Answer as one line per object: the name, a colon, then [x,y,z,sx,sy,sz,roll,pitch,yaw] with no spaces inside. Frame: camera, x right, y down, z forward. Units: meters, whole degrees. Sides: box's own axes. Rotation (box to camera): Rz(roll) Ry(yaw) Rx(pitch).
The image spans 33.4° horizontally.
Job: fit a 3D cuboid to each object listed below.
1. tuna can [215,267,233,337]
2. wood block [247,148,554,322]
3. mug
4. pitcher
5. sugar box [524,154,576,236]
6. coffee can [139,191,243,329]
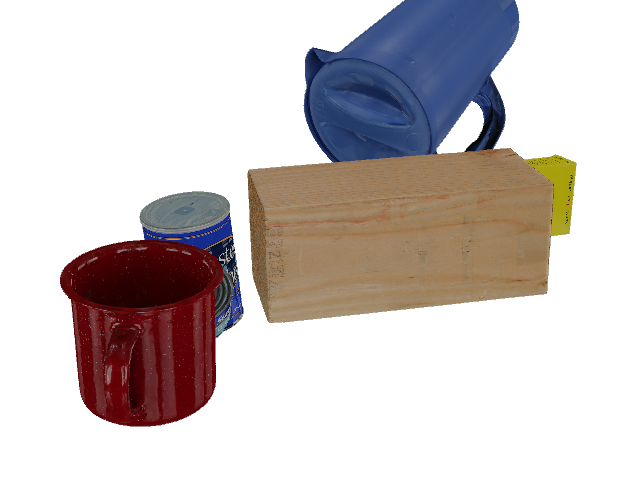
tuna can: [-0.117,0.051,0.902,0.086,0.034,0.086,4,43,-4]
wood block: [0.055,-0.006,0.786,0.206,0.090,0.091,-5,22,-10]
mug: [-0.103,0.060,0.617,0.093,0.081,0.117,2,24,1]
pitcher: [0.107,-0.163,1.034,0.145,0.149,0.242,8,40,34]
sugar box: [0.216,-0.045,1.258,0.176,0.093,0.048,-9,20,-26]
coffee can: [-0.148,0.027,1.237,0.103,0.140,0.103,-5,25,2]
